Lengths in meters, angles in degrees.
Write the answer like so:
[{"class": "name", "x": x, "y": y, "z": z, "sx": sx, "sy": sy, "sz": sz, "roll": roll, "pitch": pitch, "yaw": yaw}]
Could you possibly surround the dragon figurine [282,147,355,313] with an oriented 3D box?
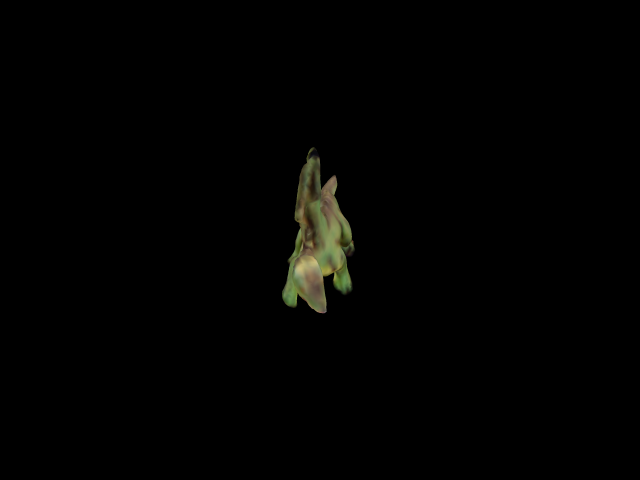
[{"class": "dragon figurine", "x": 0.003, "y": -0.043, "z": 0.850, "sx": 0.122, "sy": 0.421, "sz": 0.237, "roll": 2, "pitch": -42, "yaw": 2}]
